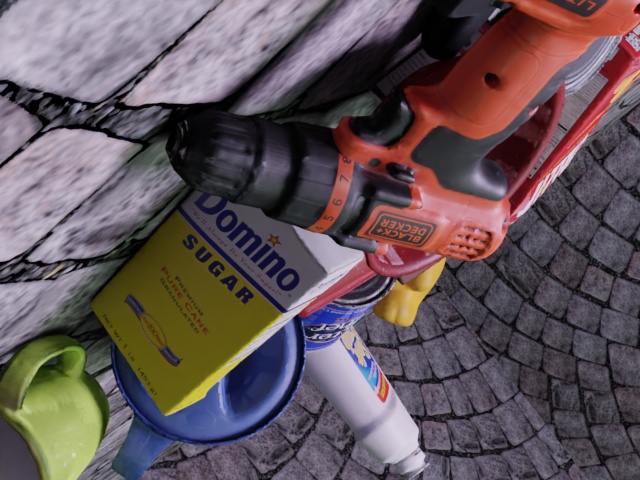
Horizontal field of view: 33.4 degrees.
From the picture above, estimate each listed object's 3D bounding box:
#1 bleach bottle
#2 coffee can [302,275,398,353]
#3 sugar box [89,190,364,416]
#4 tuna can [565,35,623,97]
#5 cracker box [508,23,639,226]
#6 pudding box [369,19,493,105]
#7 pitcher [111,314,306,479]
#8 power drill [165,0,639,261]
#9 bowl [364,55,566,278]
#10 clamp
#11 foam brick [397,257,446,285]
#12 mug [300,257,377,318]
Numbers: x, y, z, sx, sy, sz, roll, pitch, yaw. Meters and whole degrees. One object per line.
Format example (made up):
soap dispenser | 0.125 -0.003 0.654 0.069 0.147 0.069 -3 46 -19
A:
bleach bottle | 0.024 0.129 1.073 0.068 0.251 0.102 -39 173 14
coffee can | 0.002 0.035 0.967 0.102 0.103 0.140 -33 171 -26
sugar box | -0.062 0.025 0.648 0.048 0.093 0.176 -26 166 -50
tuna can | 0.157 -0.134 0.669 0.086 0.034 0.086 -34 148 -25
cracker box | 0.225 -0.127 0.952 0.163 0.072 0.214 -38 165 -46
pudding box | 0.090 -0.096 0.724 0.090 0.039 0.113 -38 158 3
pitcher | -0.095 0.101 0.835 0.149 0.145 0.243 -12 171 -9
power drill | 0.043 -0.072 0.488 0.184 0.057 0.188 12 134 -27
bowl | 0.071 -0.055 0.642 0.162 0.055 0.162 -35 153 -21
clamp | 0.090 -0.138 0.568 0.120 0.039 0.171 -40 170 21
foam brick | 0.074 -0.008 1.002 0.051 0.053 0.078 -34 130 -6
mug | -0.005 0.001 0.835 0.081 0.093 0.117 -31 141 -9
